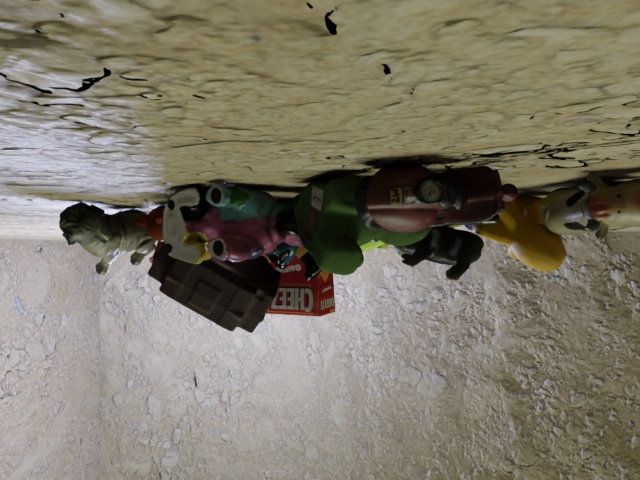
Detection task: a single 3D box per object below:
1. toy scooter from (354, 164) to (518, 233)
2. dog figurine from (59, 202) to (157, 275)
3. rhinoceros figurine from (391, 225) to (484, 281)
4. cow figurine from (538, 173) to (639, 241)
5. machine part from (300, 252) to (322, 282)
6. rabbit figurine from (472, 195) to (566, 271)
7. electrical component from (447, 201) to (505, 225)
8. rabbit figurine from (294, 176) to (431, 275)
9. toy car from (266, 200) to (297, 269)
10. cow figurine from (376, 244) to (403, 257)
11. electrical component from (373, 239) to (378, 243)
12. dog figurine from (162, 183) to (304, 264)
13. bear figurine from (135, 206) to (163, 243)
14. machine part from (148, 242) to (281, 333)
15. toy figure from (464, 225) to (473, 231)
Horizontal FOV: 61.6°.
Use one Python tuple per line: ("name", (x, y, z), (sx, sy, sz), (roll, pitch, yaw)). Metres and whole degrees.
("toy scooter", (0.136, -0.048, 0.598), (0.135, 0.075, 0.184), (-2, -179, 43))
("dog figurine", (-0.385, -0.025, 1.014), (0.172, 0.121, 0.190), (-35, 172, -20))
("rhinoceros figurine", (0.174, -0.008, 0.892), (0.190, 0.112, 0.073), (26, -168, 12))
("cow figurine", (0.373, -0.045, 0.727), (0.127, 0.085, 0.195), (-7, 180, -12))
("machine part", (-0.002, -0.003, 0.905), (0.039, 0.139, 0.084), (18, 142, -22))
("rabbit figurine", (0.341, -0.016, 0.869), (0.162, 0.121, 0.173), (29, -153, -4))
("electrical component", (0.200, -0.051, 0.788), (0.134, 0.058, 0.115), (-2, 180, 22))
("rabbit figurine", (0.060, -0.019, 0.720), (0.170, 0.121, 0.159), (3, -176, -23))
("toy car", (-0.071, -0.016, 0.963), (0.109, 0.103, 0.161), (44, 176, 15))
("cow figurine", (0.192, -0.012, 1.129), (0.068, 0.098, 0.168), (-1, -168, -40))
("electrical component", (0.055, -0.028, 0.994), (0.078, 0.102, 0.045), (-27, 177, 6))
("dog figurine", (-0.098, -0.024, 0.805), (0.192, 0.108, 0.219), (-3, 180, 40))
("bear figurine", (-0.249, -0.005, 1.048), (0.120, 0.131, 0.196), (-8, 180, 38))
("machine part", (-0.170, 0.054, 0.909), (0.201, 0.087, 0.201), (31, -169, -7))
("toy figure", (0.361, -0.045, 1.076), (0.154, 0.064, 0.057), (-5, 142, -24))
